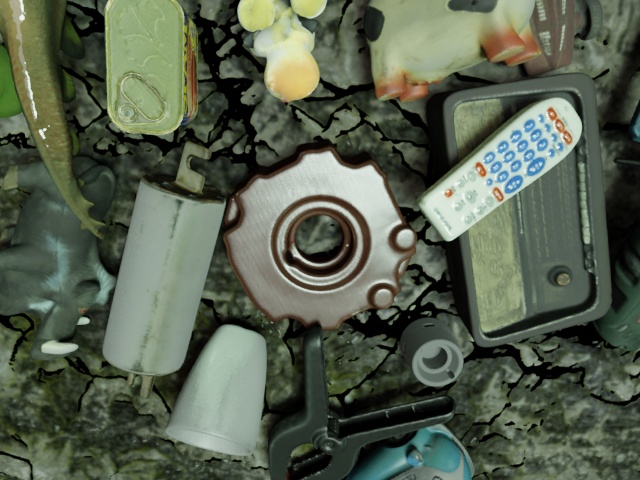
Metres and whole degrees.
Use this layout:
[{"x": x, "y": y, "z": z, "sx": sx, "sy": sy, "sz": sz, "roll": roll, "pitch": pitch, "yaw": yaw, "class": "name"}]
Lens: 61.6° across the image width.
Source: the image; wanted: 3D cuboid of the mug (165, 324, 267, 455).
[{"x": -0.088, "y": 0.141, "z": 0.511, "sx": 0.081, "sy": 0.109, "sz": 0.107, "roll": 16, "pitch": 60, "yaw": -2, "class": "mug"}]

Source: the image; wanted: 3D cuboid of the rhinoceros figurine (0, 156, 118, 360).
[{"x": -0.237, "y": 0.015, "z": 0.484, "sx": 0.112, "sy": 0.073, "sz": 0.190, "roll": 13, "pitch": 102, "yaw": -17, "class": "rhinoceros figurine"}]

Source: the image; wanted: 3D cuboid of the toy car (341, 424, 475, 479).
[{"x": 0.085, "y": 0.266, "z": 0.547, "sx": 0.162, "sy": 0.103, "sz": 0.109, "roll": -35, "pitch": 103, "yaw": 4, "class": "toy car"}]

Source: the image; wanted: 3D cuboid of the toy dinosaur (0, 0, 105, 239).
[{"x": -0.208, "y": -0.228, "z": 0.346, "sx": 0.105, "sy": 0.198, "sz": 0.470, "roll": -4, "pitch": 95, "yaw": 8, "class": "toy dinosaur"}]

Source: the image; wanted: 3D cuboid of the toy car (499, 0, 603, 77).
[{"x": 0.177, "y": -0.241, "z": 0.444, "sx": 0.089, "sy": 0.053, "sz": 0.202, "roll": -17, "pitch": 104, "yaw": -2, "class": "toy car"}]

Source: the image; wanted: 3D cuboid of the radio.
[{"x": 0.180, "y": -0.029, "z": 0.487, "sx": 0.131, "sy": 0.073, "sz": 0.229, "roll": -12, "pitch": 106, "yaw": 1, "class": "radio"}]

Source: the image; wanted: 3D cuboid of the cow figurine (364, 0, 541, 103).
[{"x": 0.119, "y": -0.192, "z": 0.404, "sx": 0.195, "sy": 0.085, "sz": 0.127, "roll": -14, "pitch": 96, "yaw": 39, "class": "cow figurine"}]

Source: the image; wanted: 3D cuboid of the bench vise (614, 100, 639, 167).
[{"x": 0.312, "y": -0.173, "z": 0.436, "sx": 0.224, "sy": 0.129, "sz": 0.240, "roll": 18, "pitch": 99, "yaw": -5, "class": "bench vise"}]

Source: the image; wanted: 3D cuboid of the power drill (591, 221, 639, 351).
[{"x": 0.368, "y": 0.017, "z": 0.473, "sx": 0.207, "sy": 0.086, "sz": 0.231, "roll": 3, "pitch": 133, "yaw": -17, "class": "power drill"}]

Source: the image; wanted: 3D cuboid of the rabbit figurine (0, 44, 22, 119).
[{"x": -0.317, "y": -0.134, "z": 0.406, "sx": 0.159, "sy": 0.170, "sz": 0.121, "roll": 32, "pitch": 102, "yaw": 32, "class": "rabbit figurine"}]

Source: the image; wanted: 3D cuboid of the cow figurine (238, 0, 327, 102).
[{"x": -0.036, "y": -0.202, "z": 0.430, "sx": 0.068, "sy": 0.098, "sz": 0.167, "roll": -8, "pitch": 123, "yaw": -9, "class": "cow figurine"}]

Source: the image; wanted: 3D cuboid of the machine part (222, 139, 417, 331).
[{"x": -0.001, "y": -0.001, "z": 0.495, "sx": 0.179, "sy": 0.056, "sz": 0.179, "roll": 0, "pitch": 104, "yaw": -2, "class": "machine part"}]

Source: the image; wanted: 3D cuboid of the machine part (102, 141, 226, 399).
[{"x": -0.142, "y": 0.031, "z": 0.486, "sx": 0.079, "sy": 0.079, "sz": 0.243, "roll": 15, "pitch": 104, "yaw": -7, "class": "machine part"}]
